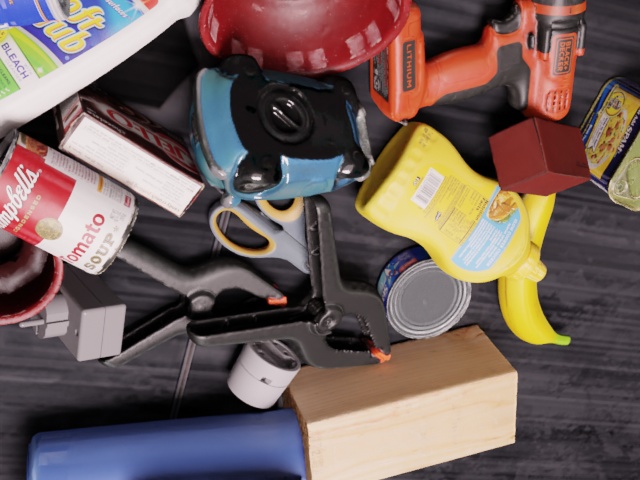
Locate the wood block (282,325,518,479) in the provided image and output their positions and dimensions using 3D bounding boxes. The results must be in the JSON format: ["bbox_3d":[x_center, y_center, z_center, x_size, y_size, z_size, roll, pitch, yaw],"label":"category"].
[{"bbox_3d":[0.075,0.162,1.025,0.206,0.091,0.090,-12,120,-14],"label":"wood block"}]

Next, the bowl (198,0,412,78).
[{"bbox_3d":[-0.014,-0.189,0.812,0.162,0.055,0.162,-7,156,-3],"label":"bowl"}]

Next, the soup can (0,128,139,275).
[{"bbox_3d":[-0.191,-0.026,0.768,0.102,0.068,0.068,30,103,-24],"label":"soup can"}]

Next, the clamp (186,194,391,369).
[{"bbox_3d":[0.003,0.054,0.949,0.209,0.036,0.165,28,106,-42],"label":"clamp"}]

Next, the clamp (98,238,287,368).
[{"bbox_3d":[-0.113,0.044,0.930,0.171,0.039,0.120,-11,123,-21],"label":"clamp"}]

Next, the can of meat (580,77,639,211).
[{"bbox_3d":[0.282,-0.090,0.975,0.057,0.084,0.102,19,108,-27],"label":"can of meat"}]

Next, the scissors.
[{"bbox_3d":[-0.006,0.001,0.959,0.201,0.016,0.096,25,105,-29],"label":"scissors"}]

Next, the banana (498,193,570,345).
[{"bbox_3d":[0.203,0.030,1.038,0.069,0.037,0.198,-25,123,-23],"label":"banana"}]

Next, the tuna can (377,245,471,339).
[{"bbox_3d":[0.097,0.049,1.009,0.086,0.034,0.086,-8,118,-16],"label":"tuna can"}]

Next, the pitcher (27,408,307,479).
[{"bbox_3d":[-0.134,0.221,0.946,0.242,0.145,0.149,-1,135,-13],"label":"pitcher"}]

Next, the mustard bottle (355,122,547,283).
[{"bbox_3d":[0.130,-0.017,0.956,0.191,0.058,0.096,33,86,-21],"label":"mustard bottle"}]

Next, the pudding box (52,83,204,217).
[{"bbox_3d":[-0.149,-0.074,0.827,0.113,0.090,0.039,29,104,-29],"label":"pudding box"}]

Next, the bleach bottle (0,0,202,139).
[{"bbox_3d":[-0.178,-0.171,0.779,0.250,0.068,0.102,-35,93,-7],"label":"bleach bottle"}]

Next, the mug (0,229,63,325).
[{"bbox_3d":[-0.250,-0.004,0.831,0.093,0.081,0.117,3,114,-21],"label":"mug"}]

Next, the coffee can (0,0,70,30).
[{"bbox_3d":[-0.244,-0.182,0.693,0.140,0.103,0.103,-11,119,-4],"label":"coffee can"}]

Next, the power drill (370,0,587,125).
[{"bbox_3d":[0.136,-0.178,0.894,0.187,0.057,0.184,-10,119,-15],"label":"power drill"}]

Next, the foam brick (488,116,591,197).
[{"bbox_3d":[0.195,-0.072,0.947,0.051,0.053,0.078,-21,162,41],"label":"foam brick"}]
